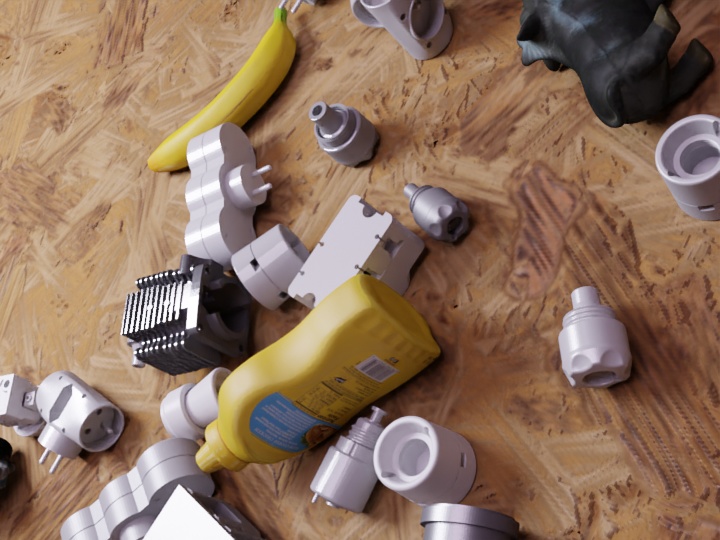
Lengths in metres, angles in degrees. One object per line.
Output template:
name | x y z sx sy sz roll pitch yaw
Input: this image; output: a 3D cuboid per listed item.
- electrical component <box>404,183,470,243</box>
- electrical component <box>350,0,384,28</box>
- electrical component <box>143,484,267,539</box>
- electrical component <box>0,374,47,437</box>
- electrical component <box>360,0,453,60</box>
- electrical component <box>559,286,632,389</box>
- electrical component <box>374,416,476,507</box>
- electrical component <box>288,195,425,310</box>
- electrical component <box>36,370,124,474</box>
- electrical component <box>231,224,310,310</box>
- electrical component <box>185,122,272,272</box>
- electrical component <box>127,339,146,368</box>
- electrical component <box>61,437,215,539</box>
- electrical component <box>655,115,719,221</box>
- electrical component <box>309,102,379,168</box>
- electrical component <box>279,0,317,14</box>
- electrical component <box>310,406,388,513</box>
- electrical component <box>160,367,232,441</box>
electrical component | 0.054 -0.047 0.805 0.035 0.035 0.061 -50 45 4
electrical component | 0.018 -0.243 0.927 0.066 0.048 0.055 -9 54 33
electrical component | -0.091 0.232 0.747 0.150 0.062 0.089 32 88 42
electrical component | -0.309 0.122 0.970 0.066 0.055 0.048 -12 60 31
electrical component | 0.046 -0.225 0.875 0.044 0.077 0.079 19 79 41
electrical component | 0.148 0.041 0.683 0.043 0.043 0.062 -21 55 27
electrical component | 0.042 0.127 0.714 0.055 0.047 0.055 -17 58 29
electrical component | 0.000 0.000 0.805 0.050 0.056 0.089 33 88 42
electrical component | -0.251 0.137 0.928 0.077 0.043 0.079 26 84 42
electrical component | -0.067 -0.004 0.859 0.047 0.055 0.055 -37 50 10
electrical component | -0.106 -0.068 0.921 0.074 0.052 0.138 -21 56 27
electrical component | -0.187 0.054 0.930 0.035 0.035 0.061 -10 63 32
electrical component | -0.168 0.199 0.827 0.138 0.052 0.073 -41 49 13
electrical component | 0.220 -0.066 0.683 0.055 0.047 0.055 -17 58 29
electrical component | -0.017 -0.114 0.873 0.043 0.062 0.043 -17 58 29
electrical component | -0.048 -0.270 0.988 0.066 0.047 0.076 29 86 42
electrical component | -0.003 0.132 0.749 0.040 0.040 0.078 20 80 41
electrical component | -0.123 0.107 0.848 0.055 0.045 0.045 -27 53 23
